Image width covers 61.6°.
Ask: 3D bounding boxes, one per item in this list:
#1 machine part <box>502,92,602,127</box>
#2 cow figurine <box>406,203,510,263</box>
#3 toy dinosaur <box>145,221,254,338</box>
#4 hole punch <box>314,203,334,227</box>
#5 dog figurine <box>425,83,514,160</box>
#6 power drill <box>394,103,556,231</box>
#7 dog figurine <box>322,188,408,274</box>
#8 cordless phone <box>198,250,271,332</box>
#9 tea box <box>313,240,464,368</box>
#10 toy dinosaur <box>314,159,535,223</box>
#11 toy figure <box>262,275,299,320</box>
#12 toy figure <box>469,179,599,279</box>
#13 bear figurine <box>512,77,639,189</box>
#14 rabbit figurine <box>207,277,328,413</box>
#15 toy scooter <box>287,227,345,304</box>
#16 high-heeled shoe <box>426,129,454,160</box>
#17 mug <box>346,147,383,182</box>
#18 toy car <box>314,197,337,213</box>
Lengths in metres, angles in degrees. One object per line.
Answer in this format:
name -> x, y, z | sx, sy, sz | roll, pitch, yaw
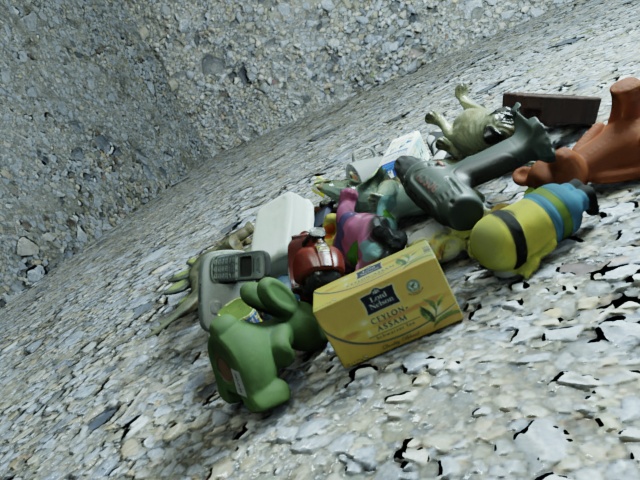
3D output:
machine part -> 0.446, -0.256, 1.045 | 0.179, 0.056, 0.179 | 2, -162, -1
cow figurine -> 0.213, -0.009, 0.817 | 0.167, 0.068, 0.098 | -25, -166, 8
toy dinosaur -> -0.231, 0.074, 1.163 | 0.198, 0.105, 0.471 | -31, -171, 14
hole punch -> -0.002, -0.003, 1.064 | 0.116, 0.092, 0.142 | -26, -158, 19
dog figurine -> 0.302, -0.177, 0.972 | 0.121, 0.172, 0.191 | -50, -138, 11
power drill -> 0.222, -0.117, 0.798 | 0.207, 0.085, 0.232 | -25, -149, 8
dog figurine -> 0.072, 0.026, 0.852 | 0.219, 0.108, 0.191 | -96, -153, -48
cordless phone -> -0.132, 0.086, 0.914 | 0.088, 0.146, 0.184 | 5, 171, -37
tea box -> 0.086, 0.083, 0.700 | 0.170, 0.098, 0.068 | -26, -162, 10
toy dinosaur -> 0.191, -0.096, 1.005 | 0.405, 0.131, 0.192 | -12, -155, 22
toy figure -> -0.064, 0.108, 0.898 | 0.064, 0.057, 0.154 | -3, -160, 7
toy figure -> 0.281, -0.022, 0.715 | 0.180, 0.089, 0.082 | -33, -166, -6
bear figurine -> 0.390, -0.126, 0.780 | 0.196, 0.131, 0.120 | -21, -130, 2
rabbit figurine -> -0.067, 0.131, 0.746 | 0.170, 0.159, 0.121 | -23, -177, -36
toy scooter -> -0.011, 0.033, 0.824 | 0.075, 0.135, 0.183 | -1, 160, -12
high-heeled shoe -> 0.294, -0.187, 1.145 | 0.145, 0.086, 0.249 | 2, -141, 48
mug -> 0.123, -0.174, 1.313 | 0.107, 0.109, 0.081 | -21, -170, -20
toy car -> -0.006, -0.049, 1.178 | 0.053, 0.089, 0.202 | -39, -158, -34
